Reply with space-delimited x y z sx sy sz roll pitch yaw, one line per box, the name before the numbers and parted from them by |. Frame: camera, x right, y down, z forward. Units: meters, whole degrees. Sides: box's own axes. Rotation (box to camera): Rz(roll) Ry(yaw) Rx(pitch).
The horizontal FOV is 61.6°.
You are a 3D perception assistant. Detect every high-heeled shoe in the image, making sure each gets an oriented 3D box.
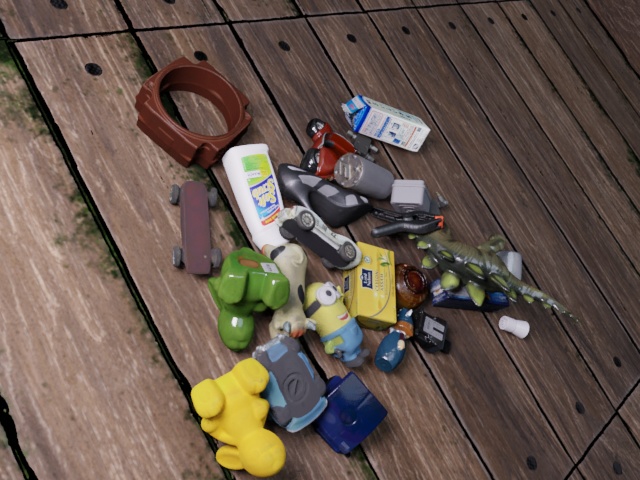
high-heeled shoe | 0.012 -0.107 1.195 0.248 0.086 0.145 -6 58 -51

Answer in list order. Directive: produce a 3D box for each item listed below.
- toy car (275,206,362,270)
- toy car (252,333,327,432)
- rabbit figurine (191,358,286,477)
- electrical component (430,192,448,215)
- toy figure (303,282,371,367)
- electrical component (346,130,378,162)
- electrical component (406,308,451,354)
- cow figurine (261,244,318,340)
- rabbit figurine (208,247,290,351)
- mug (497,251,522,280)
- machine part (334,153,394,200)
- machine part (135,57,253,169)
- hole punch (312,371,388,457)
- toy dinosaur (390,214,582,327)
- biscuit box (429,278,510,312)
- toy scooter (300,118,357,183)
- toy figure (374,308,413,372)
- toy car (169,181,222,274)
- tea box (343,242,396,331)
toy car | -0.002 -0.003 1.085 0.201 0.073 0.056 37 51 -24
toy car | -0.070 0.249 0.943 0.109 0.103 0.161 -32 95 -36
rabbit figurine | -0.123 0.303 0.849 0.122 0.162 0.173 -22 57 -39
electrical component | 0.278 -0.083 1.367 0.102 0.045 0.078 4 63 -30
toy figure | 0.025 0.167 1.059 0.180 0.089 0.082 61 9 -2
electrical component | 0.102 -0.237 1.354 0.094 0.021 0.063 32 54 -14
electrical component | 0.253 0.212 1.197 0.119 0.048 0.075 33 54 -11
cow figurine | -0.059 0.103 1.006 0.085 0.127 0.194 3 89 -27
rabbit figurine | -0.149 0.108 0.952 0.121 0.170 0.159 5 22 -32
mug | 0.468 0.086 1.374 0.109 0.081 0.107 14 69 -32
machine part | 0.104 -0.143 1.230 0.243 0.079 0.079 11 57 -57
machine part | -0.257 -0.263 1.107 0.201 0.087 0.201 41 50 -6
hole punch | 0.047 0.317 0.992 0.142 0.092 0.116 50 55 -4
toy dinosaur | 0.360 0.065 1.223 0.472 0.105 0.198 20 35 9
biscuit box | 0.362 0.132 1.295 0.202 0.063 0.059 10 60 -28
toy scooter | 0.027 -0.196 1.256 0.135 0.075 0.184 23 51 -22
toy figure | 0.161 0.208 1.134 0.154 0.064 0.057 -53 133 -42
toy car | -0.236 -0.023 1.015 0.089 0.053 0.202 3 60 -25
tea box | 0.105 0.099 1.151 0.098 0.068 0.169 15 60 -25
